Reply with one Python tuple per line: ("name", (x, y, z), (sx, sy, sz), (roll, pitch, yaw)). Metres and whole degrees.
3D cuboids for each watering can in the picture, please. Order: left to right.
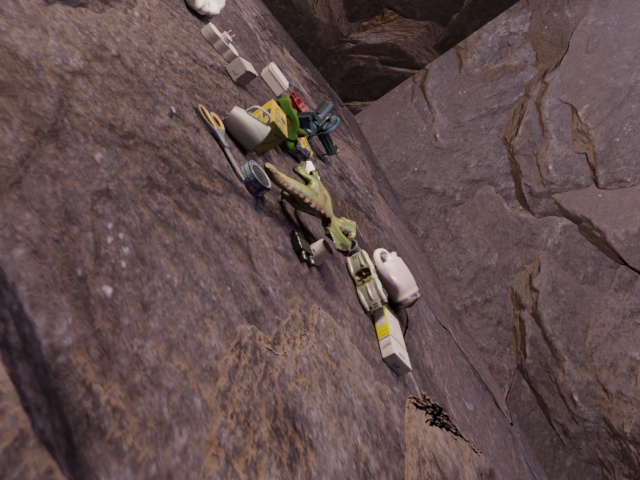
("watering can", (0.270, 0.127, 1.796), (0.226, 0.103, 0.348), (61, 17, 10))

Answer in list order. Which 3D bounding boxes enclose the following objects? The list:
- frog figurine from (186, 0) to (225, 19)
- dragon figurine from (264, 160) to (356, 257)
("frog figurine", (-0.371, -0.789, 1.658), (0.161, 0.123, 0.136), (-108, -179, -76))
("dragon figurine", (0.004, -0.065, 1.283), (0.245, 0.121, 0.409), (50, 13, 15))
